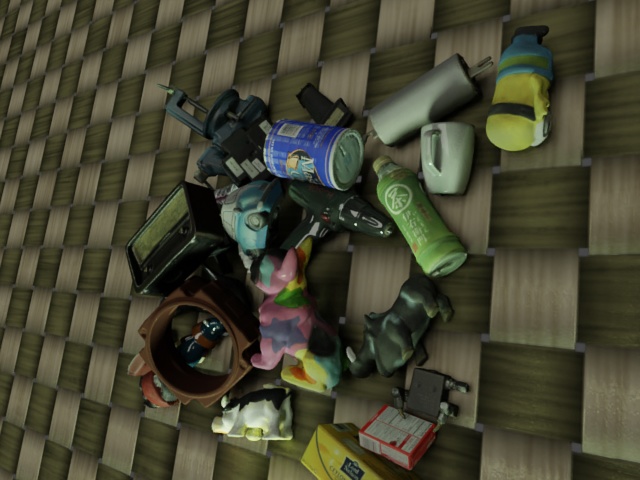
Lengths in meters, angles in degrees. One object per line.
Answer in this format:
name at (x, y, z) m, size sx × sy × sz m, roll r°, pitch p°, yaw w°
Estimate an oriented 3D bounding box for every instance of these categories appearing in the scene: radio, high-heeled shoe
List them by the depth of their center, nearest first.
radio at (-0.286, 0.006, 1.045) m, size 0.229 × 0.073 × 0.131 m, roll -42°, pitch 55°, yaw 30°
high-heeled shoe at (-0.239, 0.139, 1.111) m, size 0.145 × 0.086 × 0.248 m, roll 48°, pitch 131°, yaw 3°

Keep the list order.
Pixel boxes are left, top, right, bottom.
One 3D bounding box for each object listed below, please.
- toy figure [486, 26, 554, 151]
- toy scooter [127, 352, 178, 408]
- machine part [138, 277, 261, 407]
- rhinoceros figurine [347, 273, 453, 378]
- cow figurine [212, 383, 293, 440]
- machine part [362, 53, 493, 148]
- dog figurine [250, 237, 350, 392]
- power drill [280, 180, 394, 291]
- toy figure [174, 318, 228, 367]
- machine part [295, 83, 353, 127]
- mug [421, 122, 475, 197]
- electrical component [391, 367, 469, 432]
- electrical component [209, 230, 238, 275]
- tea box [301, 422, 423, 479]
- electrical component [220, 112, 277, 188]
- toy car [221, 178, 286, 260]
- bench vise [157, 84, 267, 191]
toy figure at (0.291, -0.216, 0.778) m, size 0.089 × 0.082 × 0.180 m, roll -2°, pitch 78°, yaw 33°
toy scooter at (-0.355, 0.280, 1.136) m, size 0.135 × 0.075 × 0.184 m, roll -39°, pitch 54°, yaw 22°
machine part at (-0.220, 0.188, 0.996) m, size 0.201 × 0.087 × 0.201 m, roll 47°, pitch 109°, yaw 3°
rhinoceros figurine at (0.114, 0.138, 0.818) m, size 0.112 × 0.073 × 0.190 m, roll 43°, pitch 104°, yaw 35°
cow figurine at (-0.124, 0.304, 0.957) m, size 0.167 × 0.068 × 0.098 m, roll -8°, pitch 67°, yaw 32°
machine part at (0.168, -0.224, 0.876) m, size 0.243 × 0.079 × 0.079 m, roll -29°, pitch 62°, yaw 29°
dog figurine at (-0.030, 0.110, 0.862) m, size 0.192 × 0.108 × 0.219 m, roll 18°, pitch 109°, yaw 19°
power drill at (-0.002, -0.003, 0.943) m, size 0.232 × 0.086 × 0.207 m, roll 41°, pitch 107°, yaw 38°
toy figure at (-0.244, 0.203, 1.078) m, size 0.154 × 0.064 × 0.058 m, roll -45°, pitch 49°, yaw 16°
machine part at (0.005, -0.249, 1.033) m, size 0.139 × 0.039 × 0.084 m, roll 48°, pitch 115°, yaw 34°
mug at (0.191, -0.121, 0.817) m, size 0.081 × 0.109 × 0.107 m, roll 0°, pitch 92°, yaw 33°
electrical component at (0.156, 0.228, 0.779) m, size 0.102 × 0.045 × 0.078 m, roll 15°, pitch 88°, yaw 39°
electrical component at (-0.201, 0.008, 1.091) m, size 0.048 × 0.075 × 0.119 m, roll -27°, pitch 81°, yaw 31°
tea box at (0.067, 0.343, 0.782) m, size 0.170 × 0.098 × 0.068 m, roll 30°, pitch 96°, yaw 40°
electrical component at (-0.126, -0.164, 1.046) m, size 0.134 × 0.058 × 0.115 m, roll -38°, pitch 84°, yaw -3°
toy car at (-0.130, -0.046, 0.997) m, size 0.103 × 0.109 × 0.161 m, roll 22°, pitch 134°, yaw 8°
bench vise at (-0.235, -0.238, 1.134) m, size 0.241 × 0.129 × 0.223 m, roll 34°, pitch 92°, yaw 7°
